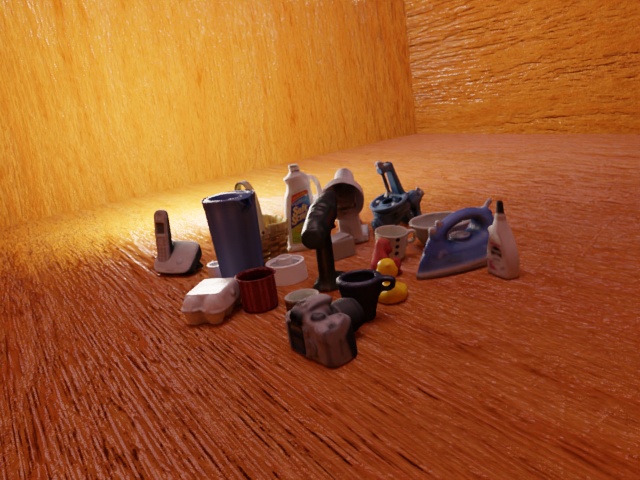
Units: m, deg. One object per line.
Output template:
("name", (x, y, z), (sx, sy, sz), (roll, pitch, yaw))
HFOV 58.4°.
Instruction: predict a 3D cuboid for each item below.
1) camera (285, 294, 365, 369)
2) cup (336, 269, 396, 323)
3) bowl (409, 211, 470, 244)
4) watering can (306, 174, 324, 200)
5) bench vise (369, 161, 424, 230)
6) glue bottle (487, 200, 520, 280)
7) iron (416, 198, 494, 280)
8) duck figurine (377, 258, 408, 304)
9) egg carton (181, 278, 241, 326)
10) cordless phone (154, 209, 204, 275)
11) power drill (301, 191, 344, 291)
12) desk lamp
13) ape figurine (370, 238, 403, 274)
("camera", (0.022, 0.149, 1.048), (0.137, 0.101, 0.142), (-19, 19, -33))
("cup", (0.096, 0.114, 1.144), (0.117, 0.095, 0.092), (-5, 16, 13))
("bowl", (0.325, -0.022, 1.541), (0.167, 0.075, 0.167), (-8, 16, 2))
("watering can", (-0.029, -0.118, 1.843), (0.100, 0.194, 0.173), (-5, 16, 11))
("bench vise", (0.226, -0.146, 1.760), (0.121, 0.220, 0.208), (3, 20, 36))
("glue bottle", (0.397, -0.004, 1.255), (0.037, 0.173, 0.078), (-16, 17, -24))
("iron", (0.327, -0.006, 1.360), (0.259, 0.141, 0.118), (-17, 18, -27))
("duck figurine", (0.148, 0.084, 1.239), (0.077, 0.086, 0.104), (-10, 16, -4))
("egg carton", (-0.238, 0.136, 1.289), (0.107, 0.069, 0.150), (-4, 16, 15))
("cordless phone", (-0.413, 0.005, 1.628), (0.147, 0.185, 0.094), (0, 18, 28))
("power drill", (0.013, 0.005, 1.362), (0.075, 0.208, 0.230), (-5, 16, 13))
("desk lamp", (0.077, -0.095, 1.672), (0.118, 0.214, 0.203), (-6, 16, 7))
("ape figurine", (0.155, 0.040, 1.378), (0.076, 0.092, 0.077), (-12, 16, -13))
